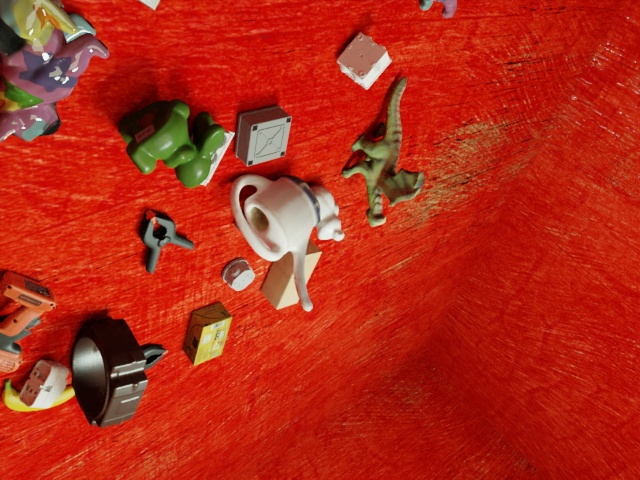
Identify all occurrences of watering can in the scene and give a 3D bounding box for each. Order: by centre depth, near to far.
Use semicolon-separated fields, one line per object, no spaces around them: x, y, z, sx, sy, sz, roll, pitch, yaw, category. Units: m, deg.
-0.077;-0.019;1.238;0.103;0.346;0.228;-26;-169;46;watering can

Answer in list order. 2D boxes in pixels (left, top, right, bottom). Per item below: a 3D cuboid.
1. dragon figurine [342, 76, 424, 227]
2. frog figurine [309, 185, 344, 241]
0.200;-0.209;1.397;0.123;0.247;0.402;-8;135;-40;dragon figurine
0.004;-0.070;1.384;0.137;0.161;0.121;2;124;-53;frog figurine
